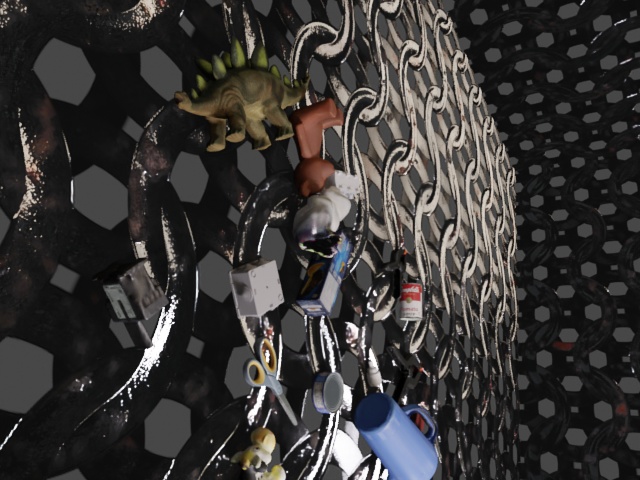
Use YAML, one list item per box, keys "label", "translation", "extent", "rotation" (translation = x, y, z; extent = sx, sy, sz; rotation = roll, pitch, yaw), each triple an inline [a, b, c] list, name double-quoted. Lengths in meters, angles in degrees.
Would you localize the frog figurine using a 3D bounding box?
- label: "frog figurine"
  translation: [0.003, -0.056, 1.111]
  extent: [0.122, 0.163, 0.134]
  rotation: [-2, -30, 10]
